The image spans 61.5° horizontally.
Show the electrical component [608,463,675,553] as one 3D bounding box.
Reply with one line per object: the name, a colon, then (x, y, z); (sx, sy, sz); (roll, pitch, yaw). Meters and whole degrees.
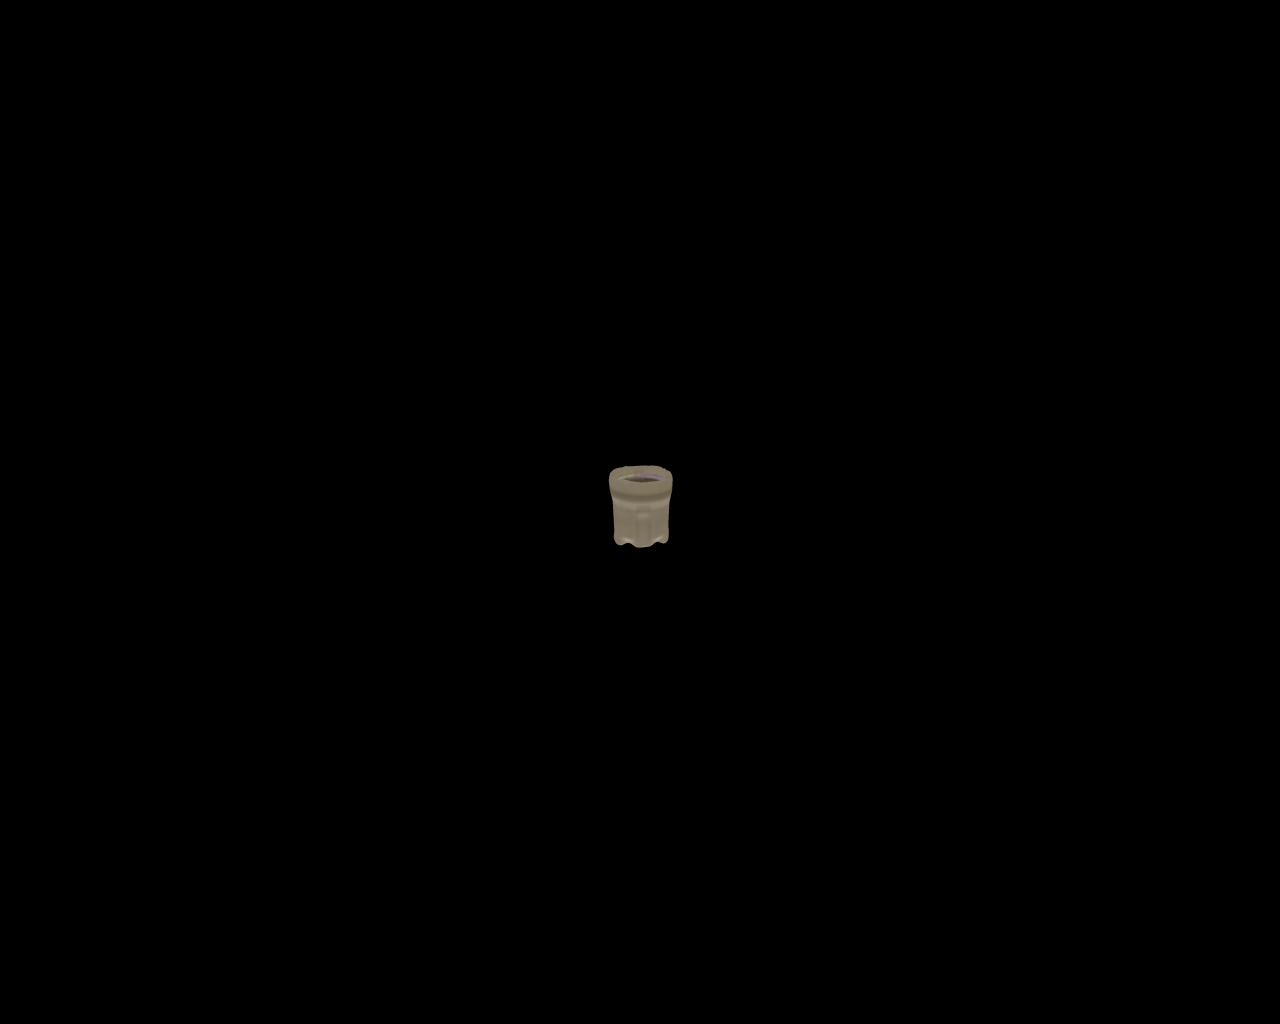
electrical component: (0.001, -0.003, 0.650); (0.040, 0.046, 0.040); (0, 19, 0)
